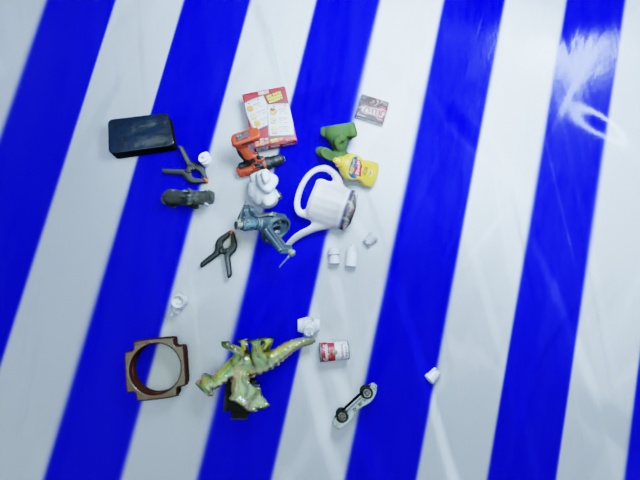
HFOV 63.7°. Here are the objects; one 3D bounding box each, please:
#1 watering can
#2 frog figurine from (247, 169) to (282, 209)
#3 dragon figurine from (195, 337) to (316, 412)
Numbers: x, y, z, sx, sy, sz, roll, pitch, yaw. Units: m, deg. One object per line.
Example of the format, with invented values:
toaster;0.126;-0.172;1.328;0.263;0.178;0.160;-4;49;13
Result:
watering can;0.006;-0.094;1.867;0.224;0.104;0.347;19;92;5
frog figurine;-0.201;-0.182;1.832;0.123;0.158;0.138;-24;86;-4
dragon figurine;-0.216;0.452;1.745;0.410;0.121;0.246;-1;76;-4
